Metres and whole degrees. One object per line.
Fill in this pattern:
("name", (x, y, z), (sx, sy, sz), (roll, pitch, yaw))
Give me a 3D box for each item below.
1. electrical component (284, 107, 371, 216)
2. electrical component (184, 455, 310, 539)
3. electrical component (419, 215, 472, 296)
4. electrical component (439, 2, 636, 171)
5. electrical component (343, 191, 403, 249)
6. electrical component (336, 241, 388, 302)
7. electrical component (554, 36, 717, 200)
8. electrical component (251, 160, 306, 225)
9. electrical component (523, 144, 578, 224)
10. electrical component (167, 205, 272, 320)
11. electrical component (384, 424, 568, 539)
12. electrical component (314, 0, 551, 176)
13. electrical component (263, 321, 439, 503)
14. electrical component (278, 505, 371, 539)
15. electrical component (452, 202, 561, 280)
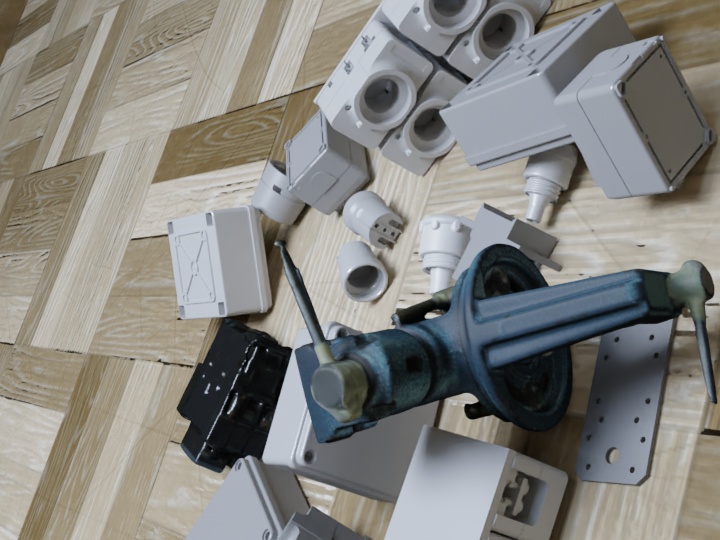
("electrical component", (-0.031, -0.108, 1.045), (0.062, 0.061, 0.096), (-44, 30, 27))
("electrical component", (-0.089, 0.230, 0.886), (0.108, 0.056, 0.108), (-56, 32, 13))
("electrical component", (0.067, -0.010, 0.838), (0.048, 0.048, 0.062), (-11, 66, 53))
("electrical component", (0.132, -0.131, 0.773), (0.109, 0.056, 0.109), (-45, 19, -33))
("electrical component", (0.012, -0.044, 0.950), (0.040, 0.040, 0.046), (-58, 38, 10))
("electrical component", (0.000, 0.000, 0.936), (0.040, 0.040, 0.046), (-54, 27, 17))
("electrical component", (0.177, -0.090, 0.690), (0.061, 0.096, 0.061), (-45, 22, -28))
("electrical component", (-0.079, -0.078, 1.098), (0.047, 0.055, 0.055), (-59, 31, 15))
("electrical component", (0.135, -0.064, 0.784), (0.035, 0.035, 0.061), (9, 79, 58))
("electrical component", (-0.146, -0.006, 1.101), (0.109, 0.056, 0.108), (-6, 92, 55))
("electrical component", (0.065, 0.185, 0.682), (0.089, 0.062, 0.150), (5, 72, 58))
("electrical component", (0.061, -0.182, 0.910), (0.186, 0.105, 0.060), (-53, 32, 18))
("electrical component", (-0.003, 0.107, 0.796), (0.056, 0.109, 0.108), (-12, 58, 56))
("electrical component", (-0.054, 0.241, 0.730), (0.105, 0.060, 0.186), (-59, -2, 8))
("electrical component", (0.102, -0.009, 0.785), (0.063, 0.042, 0.081), (-63, 31, 6))
